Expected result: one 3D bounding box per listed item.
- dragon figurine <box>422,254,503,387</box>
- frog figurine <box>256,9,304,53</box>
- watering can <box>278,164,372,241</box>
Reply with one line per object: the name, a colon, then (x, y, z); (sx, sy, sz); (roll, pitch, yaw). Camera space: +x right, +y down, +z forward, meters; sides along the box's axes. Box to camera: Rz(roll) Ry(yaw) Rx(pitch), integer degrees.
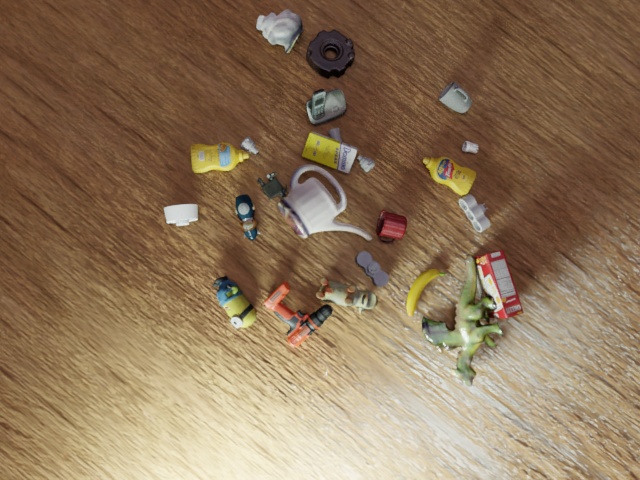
dragon figurine: (0.459, 0.273, 1.717); (0.243, 0.121, 0.414); (-16, 80, 0)
frog figurine: (-0.146, -0.769, 1.850); (0.159, 0.124, 0.137); (33, 98, -11)
watering can: (0.005, -0.088, 1.739); (0.226, 0.103, 0.347); (-37, 91, -10)
